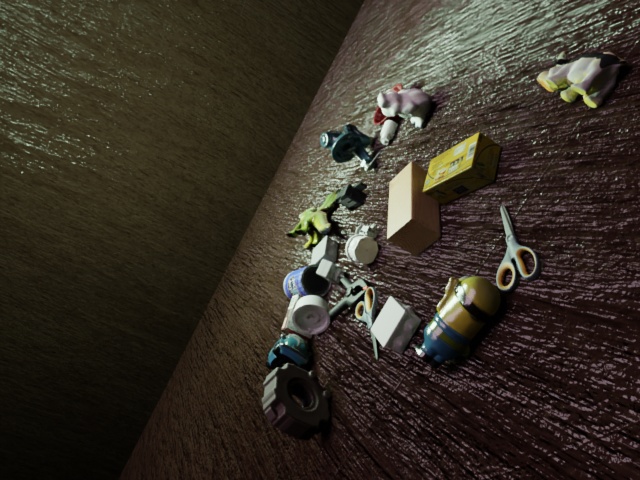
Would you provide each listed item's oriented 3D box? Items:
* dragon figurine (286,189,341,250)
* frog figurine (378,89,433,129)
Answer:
[{"bbox_3d":[0.006,-0.093,1.849,0.246,0.121,0.407,-60,18,-21],"label":"dragon figurine"},{"bbox_3d":[0.252,-0.413,1.545,0.120,0.158,0.141,-49,22,31],"label":"frog figurine"}]
